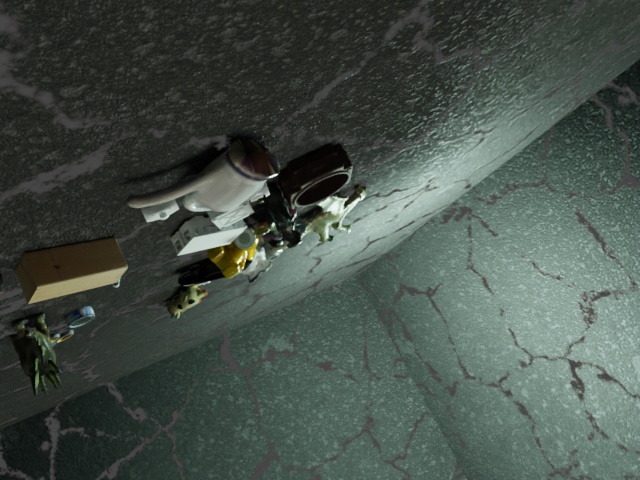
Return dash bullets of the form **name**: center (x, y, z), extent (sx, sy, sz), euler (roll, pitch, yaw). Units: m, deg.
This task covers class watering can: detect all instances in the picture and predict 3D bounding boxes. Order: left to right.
- **watering can**: center (-0.230, -0.128, 1.136), extent (0.221, 0.105, 0.349), euler (-37, 165, 29)

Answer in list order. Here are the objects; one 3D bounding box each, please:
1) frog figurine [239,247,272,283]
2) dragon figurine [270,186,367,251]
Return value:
- **frog figurine**: center (-0.271, 0.065, 1.902), extent (0.136, 0.126, 0.157), euler (-25, 133, 23)
- **dragon figurine**: center (0.006, -0.094, 1.878), extent (0.414, 0.124, 0.237), euler (-25, 149, -23)
